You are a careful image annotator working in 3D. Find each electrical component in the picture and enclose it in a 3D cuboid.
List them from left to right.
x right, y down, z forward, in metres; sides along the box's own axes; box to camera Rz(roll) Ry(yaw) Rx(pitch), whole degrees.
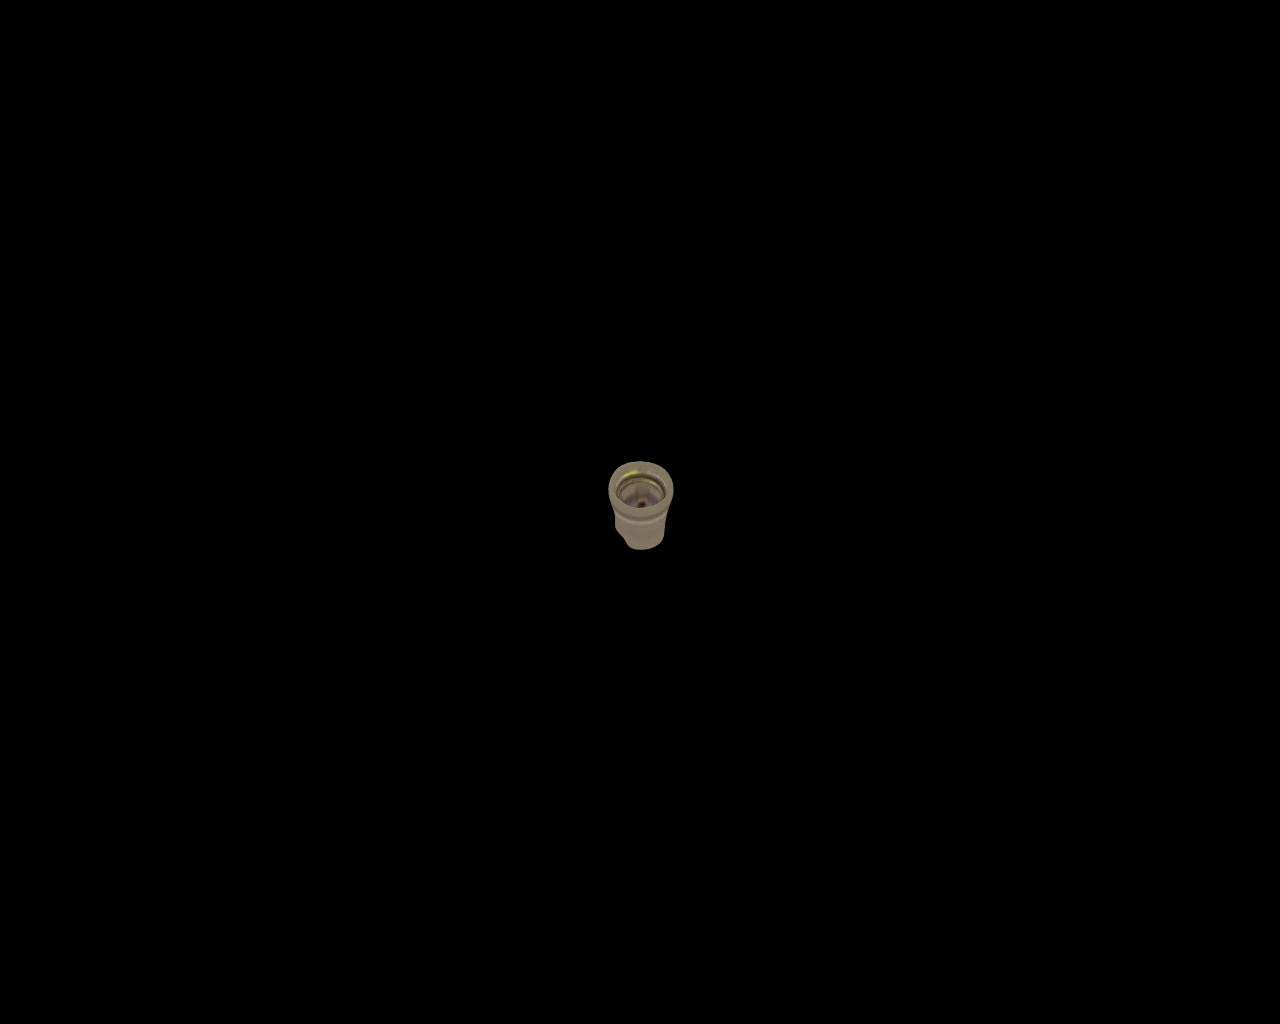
[{"bbox_3d":[0.001,-0.003,0.650,0.040,0.040,0.046,0,-39,0],"label":"electrical component"}]
